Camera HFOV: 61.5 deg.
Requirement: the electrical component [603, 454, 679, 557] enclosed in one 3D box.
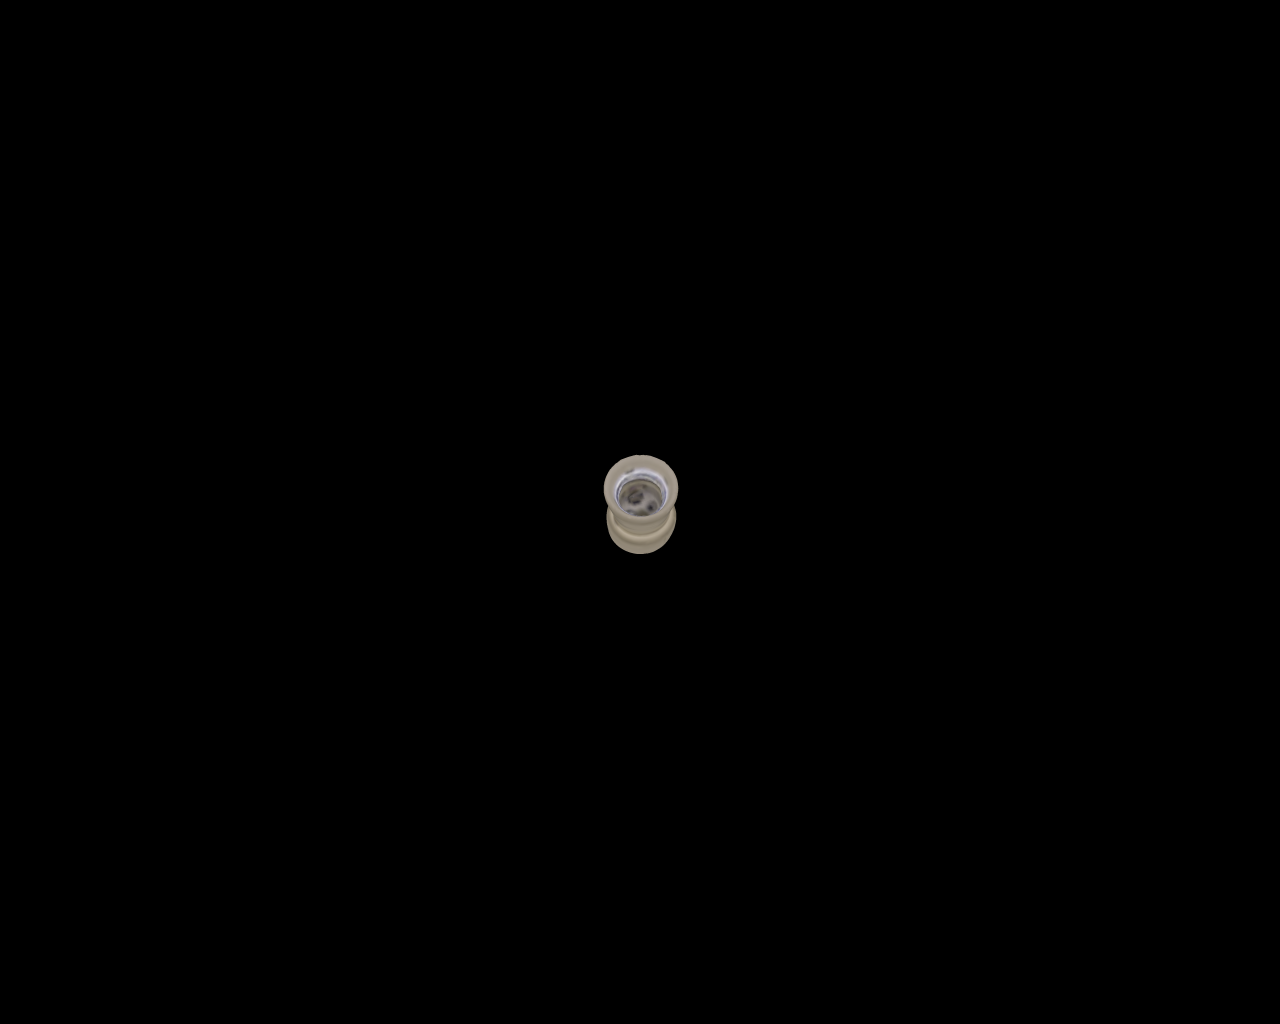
[{"bbox_3d":[0.001,-0.003,0.650,0.045,0.045,0.055,0,-27,0],"label":"electrical component"}]
